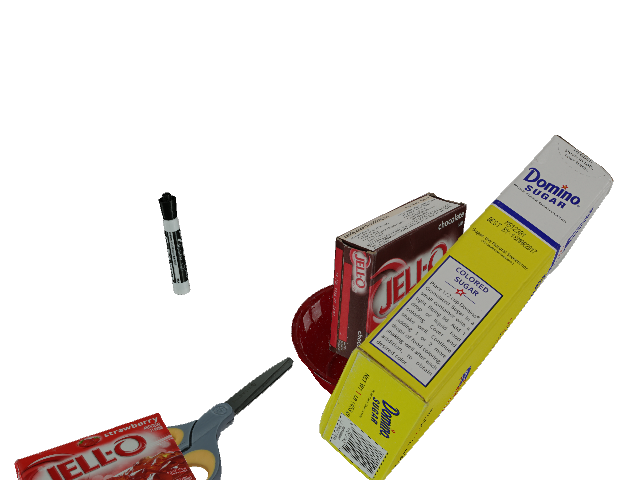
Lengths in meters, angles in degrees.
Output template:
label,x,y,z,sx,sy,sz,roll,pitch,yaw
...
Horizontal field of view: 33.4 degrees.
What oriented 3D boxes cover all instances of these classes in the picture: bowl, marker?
label,x,y,z,sx,sy,sz,roll,pitch,yaw
bowl,0.052,0.106,0.994,0.162,0.055,0.162,3,37,-3
marker,-0.162,0.003,1.183,0.020,0.121,0.020,-5,26,2

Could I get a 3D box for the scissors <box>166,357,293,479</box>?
label,x,y,z,sx,sy,sz,roll,pitch,yaw
scissors,-0.072,0.149,0.830,0.201,0.016,0.096,-22,34,-34

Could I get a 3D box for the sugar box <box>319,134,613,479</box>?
label,x,y,z,sx,sy,sz,roll,pitch,yaw
sugar box,0.074,0.032,0.527,0.176,0.048,0.093,-41,-17,-32

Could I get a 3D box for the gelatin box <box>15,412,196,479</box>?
label,x,y,z,sx,sy,sz,roll,pitch,yaw
gelatin box,-0.120,0.138,0.599,0.089,0.030,0.073,-16,28,-20

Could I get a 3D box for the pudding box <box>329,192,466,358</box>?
label,x,y,z,sx,sy,sz,roll,pitch,yaw
pudding box,0.055,0.025,0.750,0.039,0.090,0.113,22,33,32
